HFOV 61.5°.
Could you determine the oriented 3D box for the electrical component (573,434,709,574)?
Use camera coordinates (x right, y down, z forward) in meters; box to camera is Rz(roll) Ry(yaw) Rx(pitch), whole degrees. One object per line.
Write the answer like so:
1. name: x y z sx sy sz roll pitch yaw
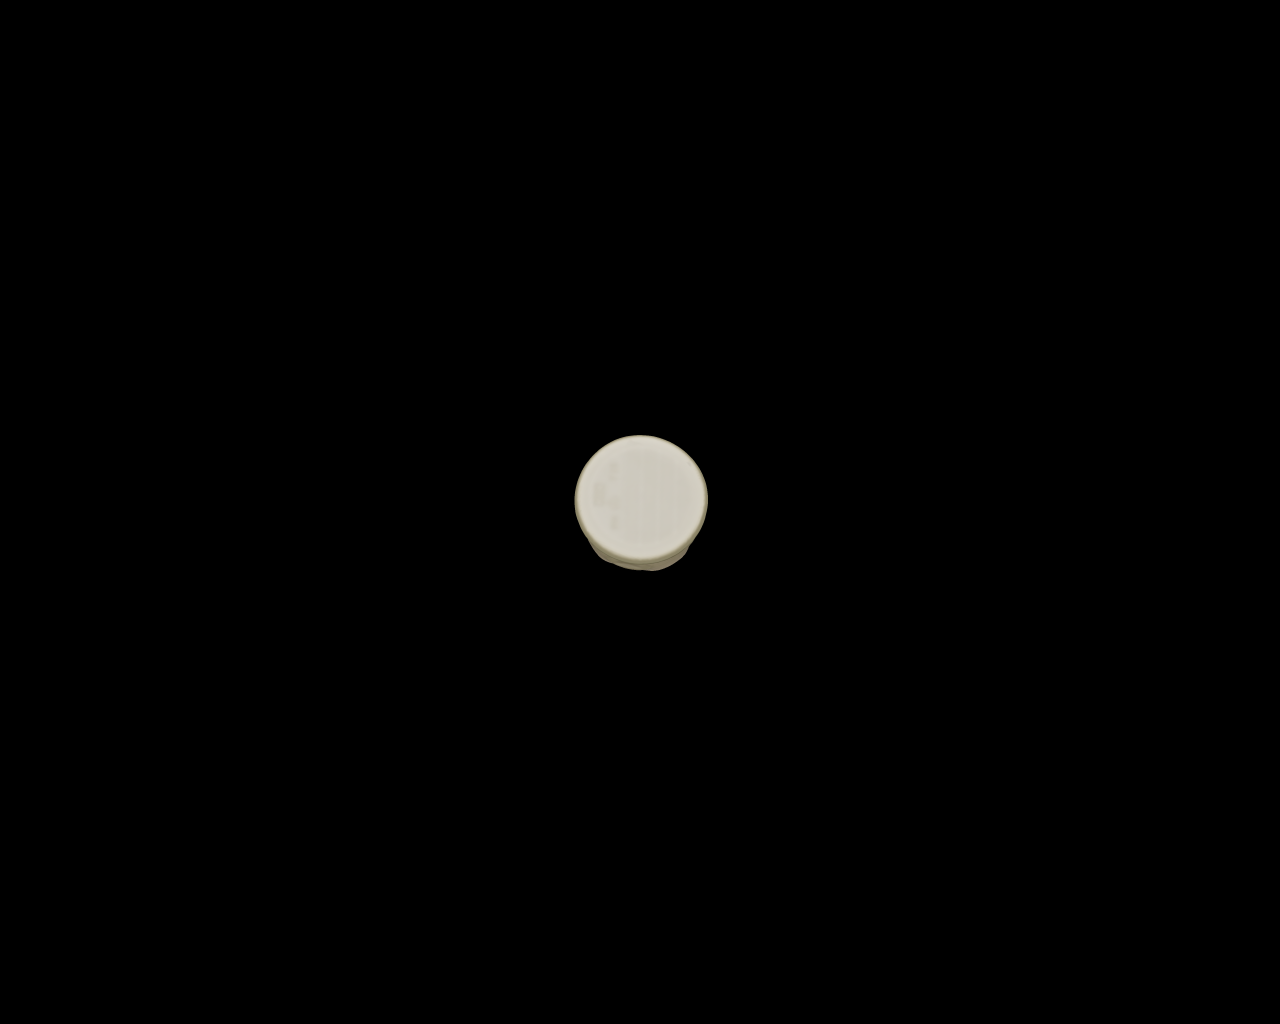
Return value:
1. electrical component: 0.001 -0.003 0.650 0.080 0.080 0.051 0 -16 0
